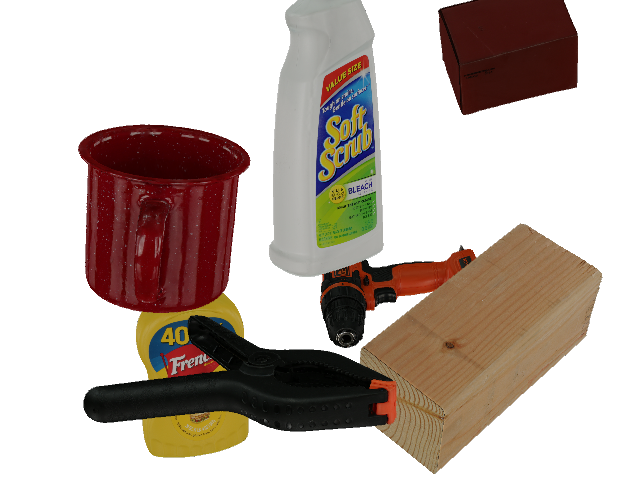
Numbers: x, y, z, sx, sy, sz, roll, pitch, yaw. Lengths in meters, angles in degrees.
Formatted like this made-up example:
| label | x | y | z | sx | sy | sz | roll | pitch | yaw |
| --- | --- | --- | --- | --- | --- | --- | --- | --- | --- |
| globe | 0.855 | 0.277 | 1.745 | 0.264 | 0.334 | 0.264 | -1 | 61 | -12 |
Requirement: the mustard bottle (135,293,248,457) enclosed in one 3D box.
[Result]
| label | x | y | z | sx | sy | sz | roll | pitch | yaw |
| --- | --- | --- | --- | --- | --- | --- | --- | --- | --- |
| mustard bottle | -0.116 | 0.098 | 0.961 | 0.096 | 0.192 | 0.058 | -6 | 20 | -14 |

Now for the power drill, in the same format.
| label | x | y | z | sx | sy | sz | roll | pitch | yaw |
| --- | --- | --- | --- | --- | --- | --- | --- | --- | --- |
| power drill | 0.093 | 0.062 | 1.225 | 0.187 | 0.057 | 0.184 | -1 | 28 | -1 |

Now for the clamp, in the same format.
| label | x | y | z | sx | sy | sz | roll | pitch | yaw |
| --- | --- | --- | --- | --- | --- | --- | --- | --- | --- |
| clamp | -0.044 | 0.098 | 0.780 | 0.210 | 0.036 | 0.164 | 4 | 19 | 14 |

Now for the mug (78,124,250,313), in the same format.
| label | x | y | z | sx | sy | sz | roll | pitch | yaw |
| --- | --- | --- | --- | --- | --- | --- | --- | --- | --- |
| mug | -0.088 | -0.007 | 0.586 | 0.093 | 0.081 | 0.117 | 4 | 23 | -7 |

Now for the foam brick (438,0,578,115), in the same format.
| label | x | y | z | sx | sy | sz | roll | pitch | yaw |
| --- | --- | --- | --- | --- | --- | --- | --- | --- | --- |
| foam brick | 0.121 | -0.124 | 0.686 | 0.078 | 0.051 | 0.053 | -13 | -33 | 2 |

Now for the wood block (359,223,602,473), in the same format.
| label | x | y | z | sx | sy | sz | roll | pitch | yaw |
| --- | --- | --- | --- | --- | --- | --- | --- | --- | --- |
| wood block | 0.135 | 0.086 | 0.903 | 0.205 | 0.090 | 0.091 | -34 | 54 | -30 |

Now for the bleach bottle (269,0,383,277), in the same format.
| label | x | y | z | sx | sy | sz | roll | pitch | yaw |
| --- | --- | --- | --- | --- | --- | --- | --- | --- | --- |
| bleach bottle | 0.001 | -0.102 | 0.891 | 0.102 | 0.251 | 0.068 | -18 | 26 | -32 |
